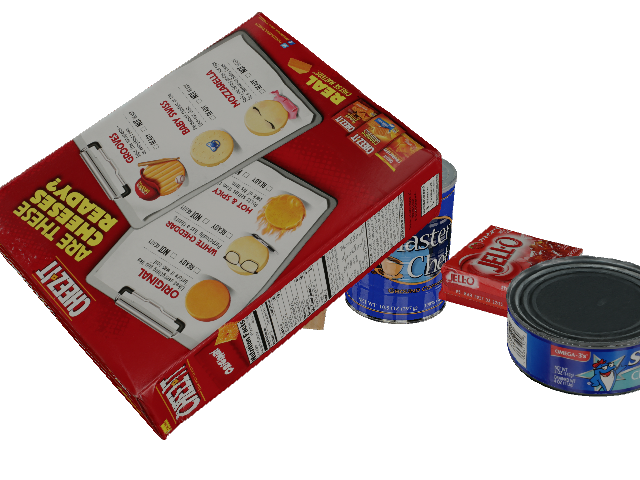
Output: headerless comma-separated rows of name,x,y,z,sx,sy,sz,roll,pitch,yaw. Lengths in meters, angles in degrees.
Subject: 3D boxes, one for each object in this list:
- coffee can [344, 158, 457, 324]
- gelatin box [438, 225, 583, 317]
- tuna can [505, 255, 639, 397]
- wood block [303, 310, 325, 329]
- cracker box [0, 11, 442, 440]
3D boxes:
coffee can,0.076,-0.005,1.038,0.103,0.140,0.103,1,27,-1
gelatin box,0.135,0.022,0.753,0.073,0.030,0.089,16,27,28
tuna can,0.139,0.043,0.551,0.086,0.034,0.086,-4,28,2
wood block,-0.029,0.000,1.381,0.090,0.206,0.090,5,24,2
cracker box,-0.061,-0.016,0.617,0.164,0.213,0.072,42,-19,28
